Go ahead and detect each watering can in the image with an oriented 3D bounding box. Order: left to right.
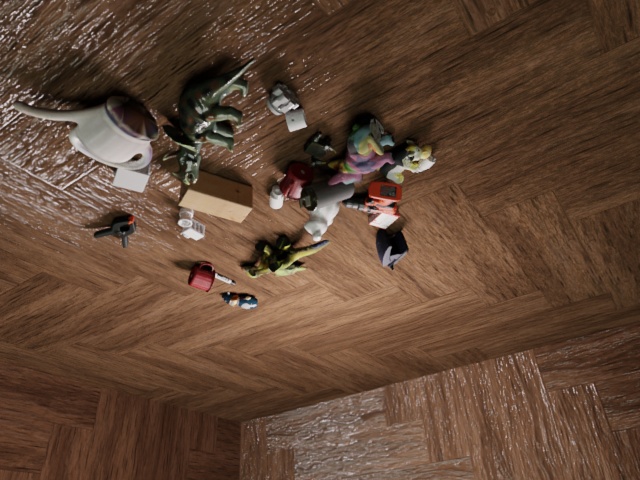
[{"bbox_3d":[-0.569,-0.292,1.321,0.222,0.106,0.343,-27,141,29],"label":"watering can"}]

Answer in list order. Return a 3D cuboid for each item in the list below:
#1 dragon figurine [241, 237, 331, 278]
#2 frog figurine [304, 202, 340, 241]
[{"bbox_3d":[-0.125,0.080,1.963,0.409,0.124,0.240,-11,163,14],"label":"dragon figurine"},{"bbox_3d":[0.005,-0.083,1.645,0.122,0.163,0.134,-9,145,6],"label":"frog figurine"}]
